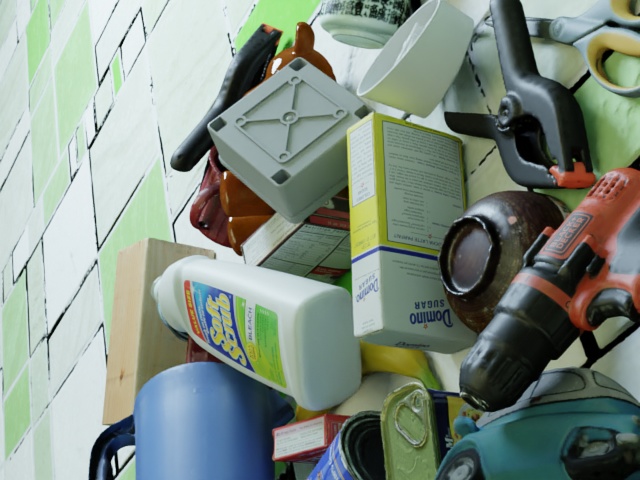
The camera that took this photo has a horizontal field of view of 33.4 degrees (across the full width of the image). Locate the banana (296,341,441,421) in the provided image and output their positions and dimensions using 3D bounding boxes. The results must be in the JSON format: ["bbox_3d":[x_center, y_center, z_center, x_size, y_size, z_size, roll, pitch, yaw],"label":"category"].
[{"bbox_3d":[0.030,0.114,0.913,0.198,0.037,0.069,-27,57,54],"label":"banana"}]

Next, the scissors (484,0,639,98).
[{"bbox_3d":[0.187,-0.166,0.762,0.202,0.016,0.096,53,126,52],"label":"scissors"}]

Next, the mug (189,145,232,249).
[{"bbox_3d":[-0.091,-0.041,1.102,0.093,0.117,0.082,39,125,18],"label":"mug"}]

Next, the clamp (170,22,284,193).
[{"bbox_3d":[-0.098,-0.141,1.149,0.164,0.036,0.210,35,-100,-82],"label":"clamp"}]

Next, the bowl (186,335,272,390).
[{"bbox_3d":[-0.077,0.107,1.080,0.162,0.055,0.162,-27,57,53],"label":"bowl"}]

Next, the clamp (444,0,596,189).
[{"bbox_3d":[0.144,-0.087,0.790,0.120,0.039,0.171,109,152,-46],"label":"clamp"}]

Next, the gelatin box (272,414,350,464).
[{"bbox_3d":[0.012,0.169,0.890,0.089,0.073,0.030,-30,55,52],"label":"gelatin box"}]

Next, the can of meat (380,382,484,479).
[{"bbox_3d":[0.095,0.155,0.743,0.058,0.083,0.102,-38,49,49],"label":"can of meat"}]

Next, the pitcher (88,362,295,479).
[{"bbox_3d":[-0.109,0.237,0.916,0.149,0.144,0.243,-45,32,29],"label":"pitcher"}]

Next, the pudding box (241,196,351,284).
[{"bbox_3d":[-0.006,0.001,0.961,0.114,0.089,0.039,-43,46,46],"label":"pudding box"}]

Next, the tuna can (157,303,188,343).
[{"bbox_3d":[-0.132,0.067,1.156,0.034,0.086,0.086,28,105,61],"label":"tuna can"}]

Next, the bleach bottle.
[{"bbox_3d":[-0.071,0.071,0.943,0.251,0.067,0.102,10,110,49],"label":"bleach bottle"}]

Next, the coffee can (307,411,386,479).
[{"bbox_3d":[0.029,0.216,0.817,0.140,0.102,0.103,-60,35,29],"label":"coffee can"}]

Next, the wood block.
[{"bbox_3d":[-0.186,0.111,1.229,0.091,0.090,0.206,-19,64,55],"label":"wood block"}]

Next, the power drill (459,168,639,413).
[{"bbox_3d":[0.182,0.039,0.596,0.184,0.057,0.188,-51,32,-15],"label":"power drill"}]

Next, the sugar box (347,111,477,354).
[{"bbox_3d":[0.070,-0.004,0.830,0.048,0.093,0.176,-26,58,53],"label":"sugar box"}]
